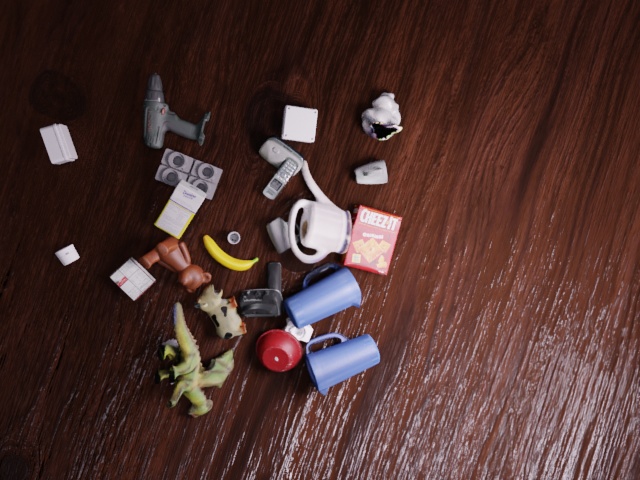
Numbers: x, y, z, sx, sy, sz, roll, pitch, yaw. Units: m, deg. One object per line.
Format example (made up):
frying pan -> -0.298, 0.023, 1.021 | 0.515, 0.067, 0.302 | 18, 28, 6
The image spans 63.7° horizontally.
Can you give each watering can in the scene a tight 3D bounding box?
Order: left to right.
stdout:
watering can -> 0.005, -0.087, 1.723 | 0.223, 0.103, 0.353 | 14, 72, -23

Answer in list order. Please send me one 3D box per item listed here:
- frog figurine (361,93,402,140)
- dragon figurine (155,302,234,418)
frog figurine -> 0.209, -0.428, 1.770 | 0.137, 0.120, 0.163 | -2, 59, -3
dragon figurine -> -0.391, 0.397, 1.669 | 0.242, 0.123, 0.407 | 5, 101, -41
